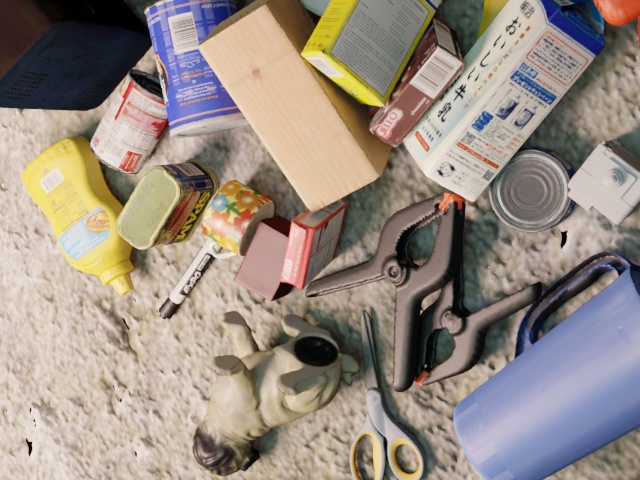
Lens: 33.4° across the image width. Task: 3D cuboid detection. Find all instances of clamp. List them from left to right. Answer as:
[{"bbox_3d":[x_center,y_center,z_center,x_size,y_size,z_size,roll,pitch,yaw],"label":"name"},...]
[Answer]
[{"bbox_3d":[0.077,0.031,1.124,0.165,0.036,0.210,38,111,29],"label":"clamp"},{"bbox_3d":[0.155,0.084,1.108,0.120,0.039,0.171,30,110,36],"label":"clamp"}]

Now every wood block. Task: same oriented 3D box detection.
[{"bbox_3d":[-0.021,-0.145,1.092,0.091,0.090,0.206,-27,108,24],"label":"wood block"}]

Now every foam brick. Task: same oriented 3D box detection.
[{"bbox_3d":[-0.050,0.020,1.183,0.053,0.051,0.078,30,106,15],"label":"foam brick"}]

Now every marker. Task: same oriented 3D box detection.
[{"bbox_3d":[-0.153,0.046,1.247,0.020,0.020,0.121,41,110,13],"label":"marker"}]

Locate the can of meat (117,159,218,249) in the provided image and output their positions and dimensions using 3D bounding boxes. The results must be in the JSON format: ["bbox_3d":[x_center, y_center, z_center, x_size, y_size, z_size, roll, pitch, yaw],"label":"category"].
[{"bbox_3d":[-0.174,-0.040,1.211,0.057,0.083,0.102,38,109,15],"label":"can of meat"}]

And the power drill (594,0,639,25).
[{"bbox_3d":[0.301,-0.301,0.953,0.184,0.057,0.188,-29,58,10],"label":"power drill"}]

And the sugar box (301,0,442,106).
[{"bbox_3d":[0.063,-0.230,1.043,0.048,0.093,0.176,15,74,53],"label":"sugar box"}]

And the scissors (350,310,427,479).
[{"bbox_3d":[0.078,0.183,1.168,0.096,0.016,0.202,11,100,20],"label":"scissors"}]

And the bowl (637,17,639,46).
[{"bbox_3d":[0.377,-0.195,0.976,0.162,0.055,0.162,3,97,22],"label":"bowl"}]

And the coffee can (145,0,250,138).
[{"bbox_3d":[-0.126,-0.190,1.163,0.103,0.102,0.140,-11,92,23],"label":"coffee can"}]

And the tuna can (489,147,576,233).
[{"bbox_3d":[0.214,-0.050,1.073,0.086,0.033,0.086,3,97,23],"label":"tuna can"}]

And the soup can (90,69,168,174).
[{"bbox_3d":[-0.212,-0.135,1.224,0.068,0.068,0.102,38,109,14],"label":"soup can"}]

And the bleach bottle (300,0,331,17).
[{"bbox_3d":[0.060,-0.343,1.089,0.103,0.068,0.251,32,105,16],"label":"bleach bottle"}]

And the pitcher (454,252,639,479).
[{"bbox_3d":[0.248,0.135,1.040,0.243,0.149,0.145,-40,96,25],"label":"pitcher"}]

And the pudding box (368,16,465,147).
[{"bbox_3d":[0.094,-0.160,1.074,0.039,0.090,0.114,33,117,-19],"label":"pudding box"}]

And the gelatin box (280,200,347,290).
[{"bbox_3d":[-0.008,0.001,1.135,0.030,0.089,0.073,22,119,17],"label":"gelatin box"}]

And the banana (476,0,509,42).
[{"bbox_3d":[0.168,-0.269,1.065,0.070,0.037,0.198,1,97,23],"label":"banana"}]

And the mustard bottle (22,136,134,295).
[{"bbox_3d":[-0.274,-0.021,1.268,0.096,0.058,0.191,-33,83,24],"label":"mustard bottle"}]
